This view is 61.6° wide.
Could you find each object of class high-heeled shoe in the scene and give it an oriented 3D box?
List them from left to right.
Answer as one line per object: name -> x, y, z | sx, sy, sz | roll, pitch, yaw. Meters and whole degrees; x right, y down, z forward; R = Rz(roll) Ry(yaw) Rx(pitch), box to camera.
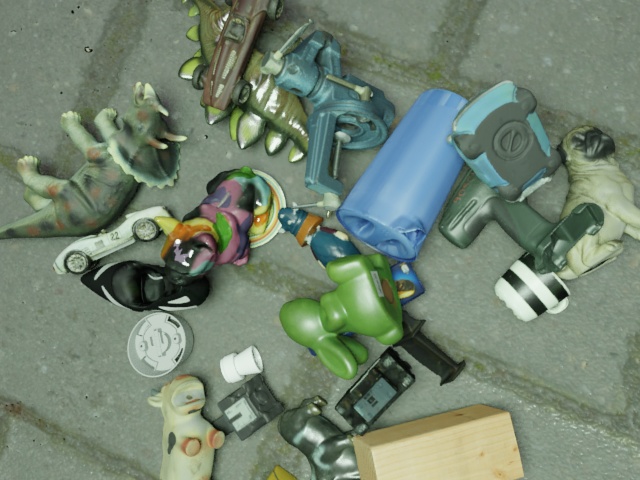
high-heeled shoe -> -0.289, 0.072, 0.845 | 0.249, 0.145, 0.086 | 1, 84, 7

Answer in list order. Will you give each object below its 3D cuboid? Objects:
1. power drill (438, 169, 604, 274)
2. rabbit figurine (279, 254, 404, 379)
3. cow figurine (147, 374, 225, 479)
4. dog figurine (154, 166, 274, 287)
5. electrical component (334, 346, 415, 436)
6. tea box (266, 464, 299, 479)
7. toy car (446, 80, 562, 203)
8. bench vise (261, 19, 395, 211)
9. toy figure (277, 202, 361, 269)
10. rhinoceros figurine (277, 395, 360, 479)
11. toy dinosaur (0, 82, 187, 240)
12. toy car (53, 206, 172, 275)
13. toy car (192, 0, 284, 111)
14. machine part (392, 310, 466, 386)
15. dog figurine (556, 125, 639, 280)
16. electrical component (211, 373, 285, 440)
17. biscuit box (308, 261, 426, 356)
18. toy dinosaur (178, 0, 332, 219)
power drill -> 0.292, -0.064, 0.769 | 0.232, 0.086, 0.207 | -50, 49, 6
rabbit figurine -> 0.028, 0.110, 0.768 | 0.170, 0.121, 0.159 | -23, 88, 24
cow figurine -> -0.210, 0.303, 0.838 | 0.127, 0.085, 0.194 | 13, 103, 44
dog figurine -> -0.153, -0.027, 0.777 | 0.108, 0.219, 0.191 | 27, 91, 5
electrical component -> 0.081, 0.219, 0.784 | 0.058, 0.134, 0.115 | 42, 94, 10
tea box -> -0.023, 0.424, 0.799 | 0.170, 0.098, 0.068 | 32, 91, 8
toy car -> 0.238, -0.133, 0.714 | 0.109, 0.103, 0.161 | -40, 113, 11
bench vise -> 0.011, -0.163, 0.756 | 0.129, 0.223, 0.240 | -9, 67, 44
toy figure -> -0.003, -0.001, 0.856 | 0.154, 0.057, 0.064 | 39, 86, 14
rhinoceros figurine -> 0.016, 0.328, 0.814 | 0.112, 0.073, 0.190 | -45, 81, 1
toy dinosaur -> -0.381, -0.087, 0.893 | 0.192, 0.131, 0.405 | 44, 98, 10
toy car -> -0.337, 0.001, 0.877 | 0.202, 0.073, 0.056 | -26, 98, -8
toy car -> -0.126, -0.294, 0.802 | 0.089, 0.053, 0.202 | 25, 94, 10
machine part -> 0.156, 0.162, 0.814 | 0.139, 0.084, 0.039 | 42, 53, -1
dog figurine -> 0.383, -0.057, 0.795 | 0.172, 0.121, 0.191 | -30, 67, 2
electrical component -> -0.121, 0.273, 0.848 | 0.075, 0.048, 0.119 | 51, 121, 11
biscuit box -> 0.062, 0.104, 0.834 | 0.203, 0.059, 0.063 | -31, 82, 5
toy dinosaur -> -0.098, -0.250, 0.874 | 0.198, 0.105, 0.471 | -43, 81, 9
